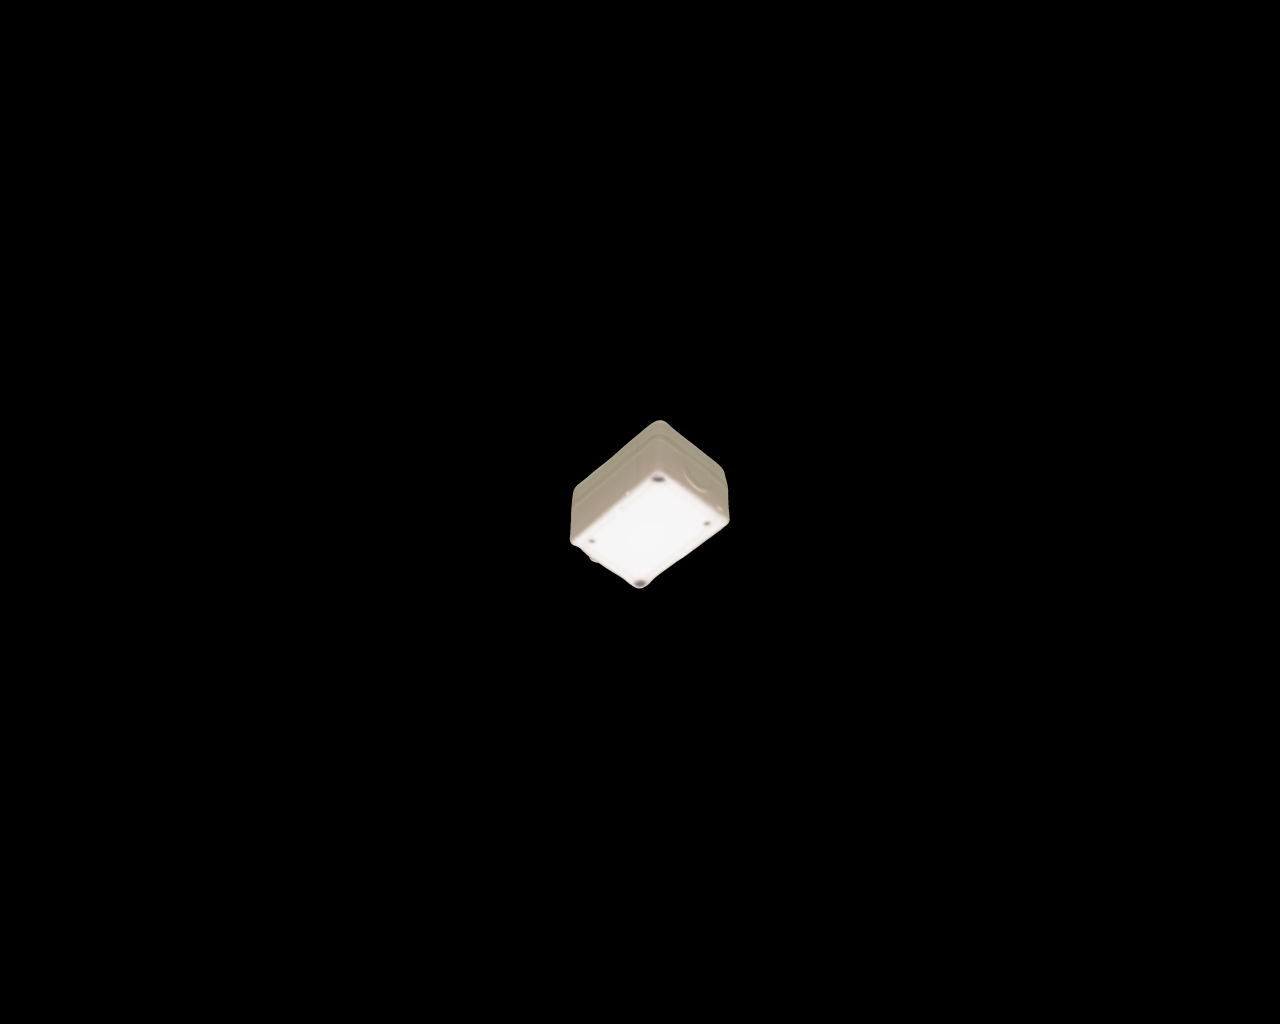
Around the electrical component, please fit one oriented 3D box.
[{"bbox_3d":[0.001,-0.003,0.650,0.061,0.061,0.096,36,-58,-27],"label":"electrical component"}]
